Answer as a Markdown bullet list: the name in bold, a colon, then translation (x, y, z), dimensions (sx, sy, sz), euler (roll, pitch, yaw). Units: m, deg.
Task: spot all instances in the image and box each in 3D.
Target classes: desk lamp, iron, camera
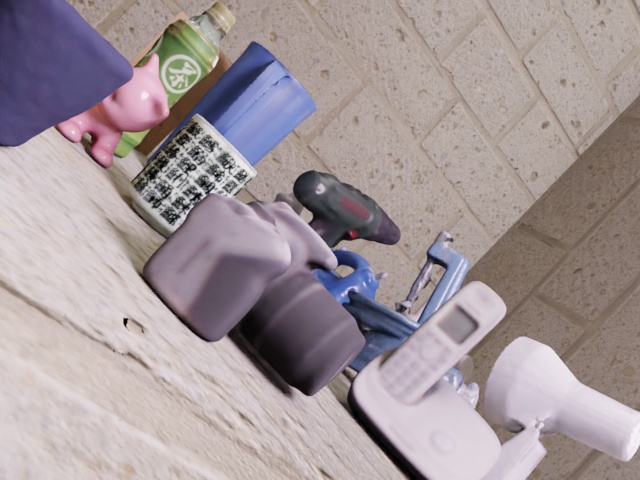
- **desk lamp**: translation (0.265, 0.249, 0.693), dimensions (0.118, 0.213, 0.202), euler (45, -1, -44)
- **iron**: translation (0.029, 0.072, 1.090), dimensions (0.119, 0.141, 0.257), euler (44, 0, -29)
- **camera**: translation (-0.029, 0.039, 0.419), dimensions (0.136, 0.101, 0.143), euler (44, 0, 16)

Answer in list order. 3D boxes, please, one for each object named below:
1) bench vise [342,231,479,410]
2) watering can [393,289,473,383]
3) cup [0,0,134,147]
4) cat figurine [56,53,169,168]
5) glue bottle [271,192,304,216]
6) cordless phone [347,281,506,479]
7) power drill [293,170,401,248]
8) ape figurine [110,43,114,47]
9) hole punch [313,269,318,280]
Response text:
- **bench vise**: translation (0.126, 0.109, 0.711), dimensions (0.207, 0.219, 0.122), euler (44, 0, 8)
- **watering can**: translation (0.153, 0.154, 0.854), dimensions (0.172, 0.194, 0.101), euler (44, 0, 27)
- **cup**: translation (-0.187, -0.112, 0.366), dimensions (0.092, 0.095, 0.117), euler (45, 0, -39)
- **cat figurine**: translation (-0.198, -0.137, 0.576), dimensions (0.067, 0.117, 0.127), euler (45, 0, -33)
- **glue bottle**: translation (-0.061, -0.040, 0.926), dimensions (0.078, 0.173, 0.037), euler (45, -1, -38)
- **cordless phone**: translation (0.133, 0.139, 0.557), dimensions (0.147, 0.185, 0.094), euler (44, 0, 21)
- **power drill**: translation (0.008, 0.003, 0.897), dimensions (0.075, 0.208, 0.231), euler (44, -1, 45)
- **ape figurine**: translation (-0.364, -0.279, 0.916), dimensions (0.076, 0.092, 0.078), euler (44, 0, 8)
- **hole punch**: translation (-0.043, 0.033, 0.639), dimensions (0.109, 0.091, 0.100), euler (45, 0, -36)
